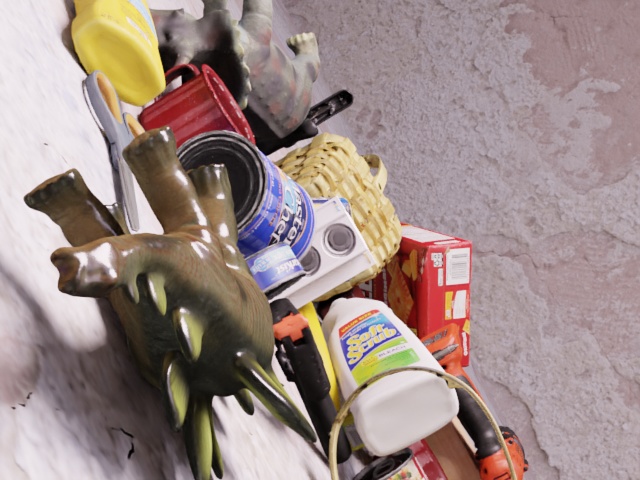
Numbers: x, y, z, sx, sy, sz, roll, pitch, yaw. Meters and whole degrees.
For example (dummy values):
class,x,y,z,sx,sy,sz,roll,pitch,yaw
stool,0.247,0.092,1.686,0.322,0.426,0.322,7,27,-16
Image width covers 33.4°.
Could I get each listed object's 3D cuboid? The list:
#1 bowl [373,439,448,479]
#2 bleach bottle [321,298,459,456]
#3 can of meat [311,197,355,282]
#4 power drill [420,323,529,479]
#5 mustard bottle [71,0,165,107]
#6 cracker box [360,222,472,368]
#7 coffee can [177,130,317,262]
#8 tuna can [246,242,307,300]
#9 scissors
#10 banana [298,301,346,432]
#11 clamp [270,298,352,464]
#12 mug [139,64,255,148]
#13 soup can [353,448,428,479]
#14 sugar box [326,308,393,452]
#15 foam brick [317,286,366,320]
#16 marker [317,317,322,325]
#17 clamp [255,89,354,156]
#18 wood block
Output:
class,x,y,z,sx,sy,sz,roll,pitch,yaw
bowl,0.100,0.269,1.140,0.162,0.055,0.162,58,8,-14
bleach bottle,0.050,0.121,1.093,0.068,0.102,0.251,68,-8,-23
can of meat,-0.008,0.001,1.189,0.083,0.058,0.102,-2,88,-35
power drill,0.178,0.191,1.230,0.187,0.057,0.184,60,8,2
mustard bottle,-0.194,-0.207,1.019,0.096,0.058,0.192,45,15,-33
cracker box,0.118,0.069,1.420,0.214,0.072,0.164,-160,-112,-64
coffee can,-0.072,-0.030,0.983,0.103,0.103,0.140,63,9,21
tuna can,-0.056,0.037,0.907,0.034,0.086,0.086,59,8,6
scissors,-0.156,-0.062,0.894,0.096,0.016,0.202,49,14,-54
banana,-0.014,0.109,1.096,0.198,0.037,0.069,-108,-171,-46
clamp,-0.022,0.099,0.946,0.165,0.036,0.210,61,-8,28
mug,-0.126,-0.120,1.043,0.117,0.081,0.093,63,9,21
soup can,0.084,0.262,1.028,0.102,0.068,0.068,60,8,-4
sugar box,0.056,0.148,1.165,0.176,0.093,0.048,-99,163,-67
foam brick,0.033,0.091,1.368,0.051,0.053,0.078,59,10,-7
marker,-0.027,0.064,1.216,0.121,0.020,0.020,58,9,-12
clamp,-0.043,-0.139,1.395,0.039,0.172,0.120,60,30,-6
wood block,0.109,0.211,1.277,0.206,0.090,0.090,61,8,13
